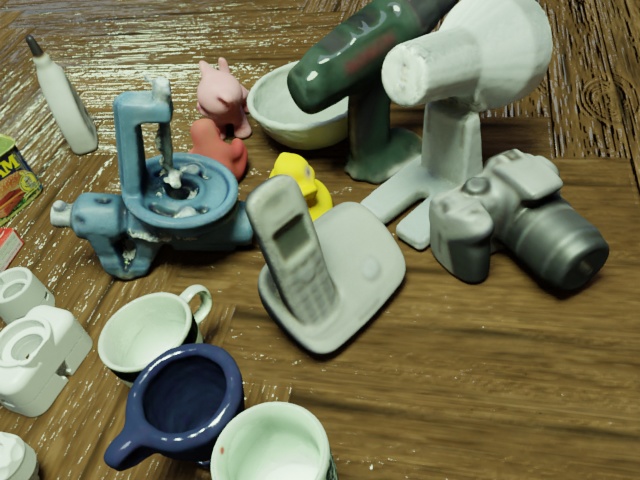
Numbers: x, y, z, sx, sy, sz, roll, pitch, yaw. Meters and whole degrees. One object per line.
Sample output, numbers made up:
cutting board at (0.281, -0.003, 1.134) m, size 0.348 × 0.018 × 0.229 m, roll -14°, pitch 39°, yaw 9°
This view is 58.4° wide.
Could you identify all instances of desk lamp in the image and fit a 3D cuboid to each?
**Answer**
desk lamp at (0.138, -0.133, 0.605) m, size 0.203 × 0.214 × 0.117 m, roll -39°, pitch 51°, yaw -23°

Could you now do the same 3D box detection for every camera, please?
camera at (0.198, -0.014, 0.559) m, size 0.143 × 0.101 × 0.136 m, roll -25°, pitch 47°, yaw -12°

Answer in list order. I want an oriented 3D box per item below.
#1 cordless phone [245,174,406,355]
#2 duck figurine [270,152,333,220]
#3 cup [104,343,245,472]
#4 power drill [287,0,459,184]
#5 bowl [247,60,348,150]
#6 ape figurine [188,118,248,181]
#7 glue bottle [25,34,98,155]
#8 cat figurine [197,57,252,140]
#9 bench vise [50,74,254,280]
cordless phone at (0.005, 0.002, 0.524) m, size 0.093 × 0.185 × 0.148 m, roll 28°, pitch 58°, yaw 32°
duck figurine at (-0.030, -0.063, 0.663) m, size 0.077 × 0.086 × 0.104 m, roll -26°, pitch 47°, yaw -14°
cup at (-0.107, 0.154, 0.464) m, size 0.118 × 0.095 × 0.091 m, roll -39°, pitch 51°, yaw -24°
power drill at (0.075, -0.179, 0.666) m, size 0.230 × 0.209 × 0.075 m, roll -30°, pitch 48°, yaw -17°
bowl at (-0.008, -0.172, 0.770) m, size 0.167 × 0.075 × 0.167 m, roll -6°, pitch 46°, yaw 6°
ape figurine at (-0.136, -0.114, 0.728) m, size 0.077 × 0.092 × 0.076 m, roll -3°, pitch 46°, yaw 9°
glue bottle at (-0.367, -0.209, 0.808) m, size 0.037 × 0.173 × 0.078 m, roll -19°, pitch 46°, yaw -6°
cat figurine at (-0.135, -0.203, 0.795) m, size 0.067 × 0.118 × 0.127 m, roll -7°, pitch 46°, yaw 6°
bench vise at (-0.183, -0.052, 0.589) m, size 0.207 × 0.220 × 0.121 m, roll -23°, pitch 47°, yaw -10°
